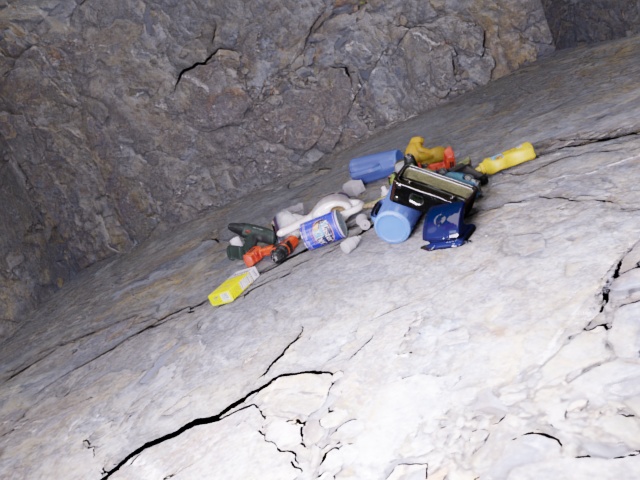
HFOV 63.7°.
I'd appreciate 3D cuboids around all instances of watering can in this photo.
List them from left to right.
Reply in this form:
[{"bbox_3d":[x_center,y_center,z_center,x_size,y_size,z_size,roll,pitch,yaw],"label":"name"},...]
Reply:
[{"bbox_3d":[0.006,-0.100,1.993,0.347,0.103,0.227,-16,15,6],"label":"watering can"}]

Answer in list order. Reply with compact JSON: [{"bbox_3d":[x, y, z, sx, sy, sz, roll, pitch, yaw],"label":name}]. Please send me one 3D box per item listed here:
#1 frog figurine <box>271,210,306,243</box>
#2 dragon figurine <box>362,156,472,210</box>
[{"bbox_3d":[-0.108,-0.062,2.058,0.160,0.120,0.140,-19,46,-10],"label":"frog figurine"},{"bbox_3d":[0.362,-0.181,1.755,0.415,0.120,0.244,-33,25,-25],"label":"dragon figurine"}]
